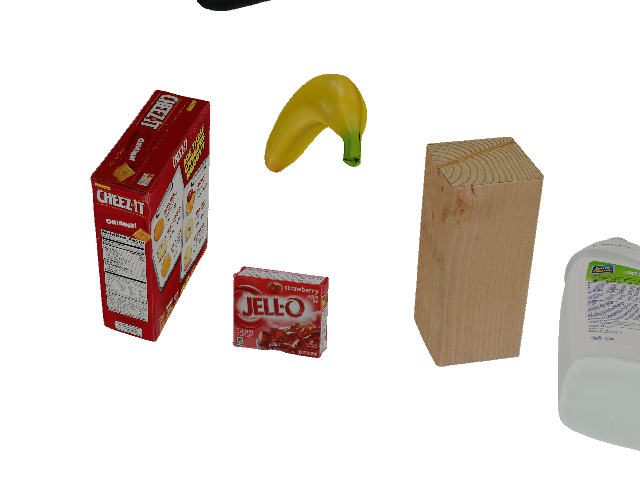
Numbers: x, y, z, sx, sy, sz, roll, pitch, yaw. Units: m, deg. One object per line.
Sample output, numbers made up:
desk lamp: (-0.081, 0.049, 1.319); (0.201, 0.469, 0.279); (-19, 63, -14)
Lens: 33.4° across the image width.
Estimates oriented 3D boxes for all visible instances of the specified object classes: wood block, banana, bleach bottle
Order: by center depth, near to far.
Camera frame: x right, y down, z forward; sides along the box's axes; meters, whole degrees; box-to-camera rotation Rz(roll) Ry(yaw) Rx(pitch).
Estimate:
bleach bottle: (0.232, 0.060, 0.799); (0.102, 0.068, 0.250); (12, 25, 10)
banana: (-0.006, -0.089, 0.802); (0.037, 0.069, 0.198); (23, -5, -16)
wood block: (0.151, 0.012, 1.052); (0.090, 0.206, 0.090); (-6, 32, -10)

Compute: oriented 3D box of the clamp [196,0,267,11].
clamp: (0.015, -0.145, 0.533); (0.171, 0.039, 0.120); (1, 41, 7)

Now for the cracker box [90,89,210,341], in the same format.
cracker box: (-0.177, -0.026, 1.137); (0.072, 0.214, 0.164); (14, 44, 9)

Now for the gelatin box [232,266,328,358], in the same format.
gelatin box: (-0.038, 0.067, 1.006); (0.089, 0.073, 0.030); (7, 17, 16)
